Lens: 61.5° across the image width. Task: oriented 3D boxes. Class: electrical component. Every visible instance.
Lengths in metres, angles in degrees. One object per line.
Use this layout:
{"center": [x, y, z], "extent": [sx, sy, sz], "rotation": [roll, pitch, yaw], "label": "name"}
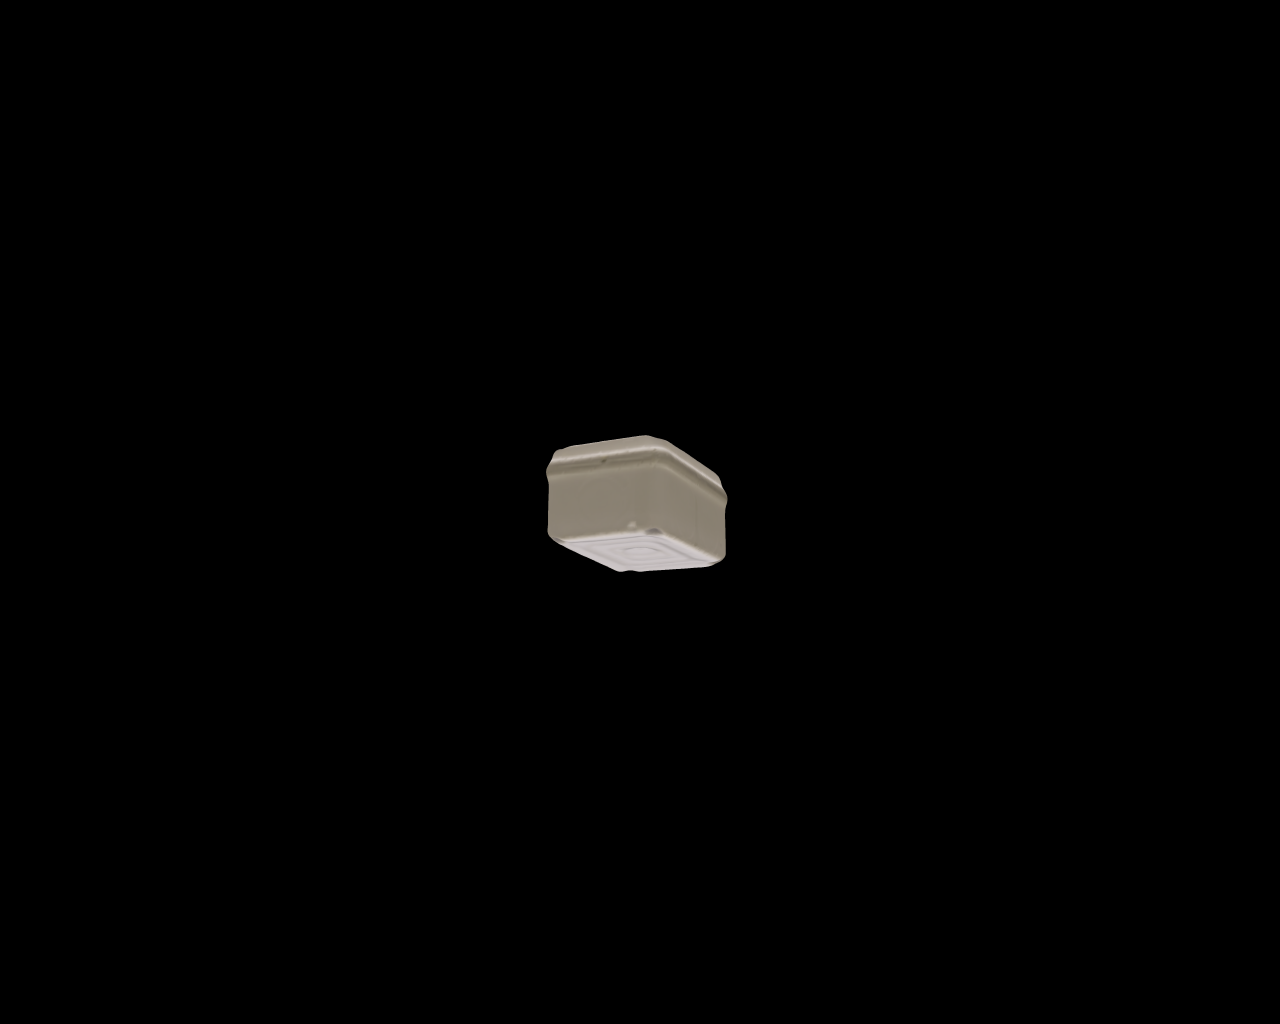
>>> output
{"center": [0.001, -0.003, 0.650], "extent": [0.078, 0.057, 0.113], "rotation": [-6, -15, 23], "label": "electrical component"}
